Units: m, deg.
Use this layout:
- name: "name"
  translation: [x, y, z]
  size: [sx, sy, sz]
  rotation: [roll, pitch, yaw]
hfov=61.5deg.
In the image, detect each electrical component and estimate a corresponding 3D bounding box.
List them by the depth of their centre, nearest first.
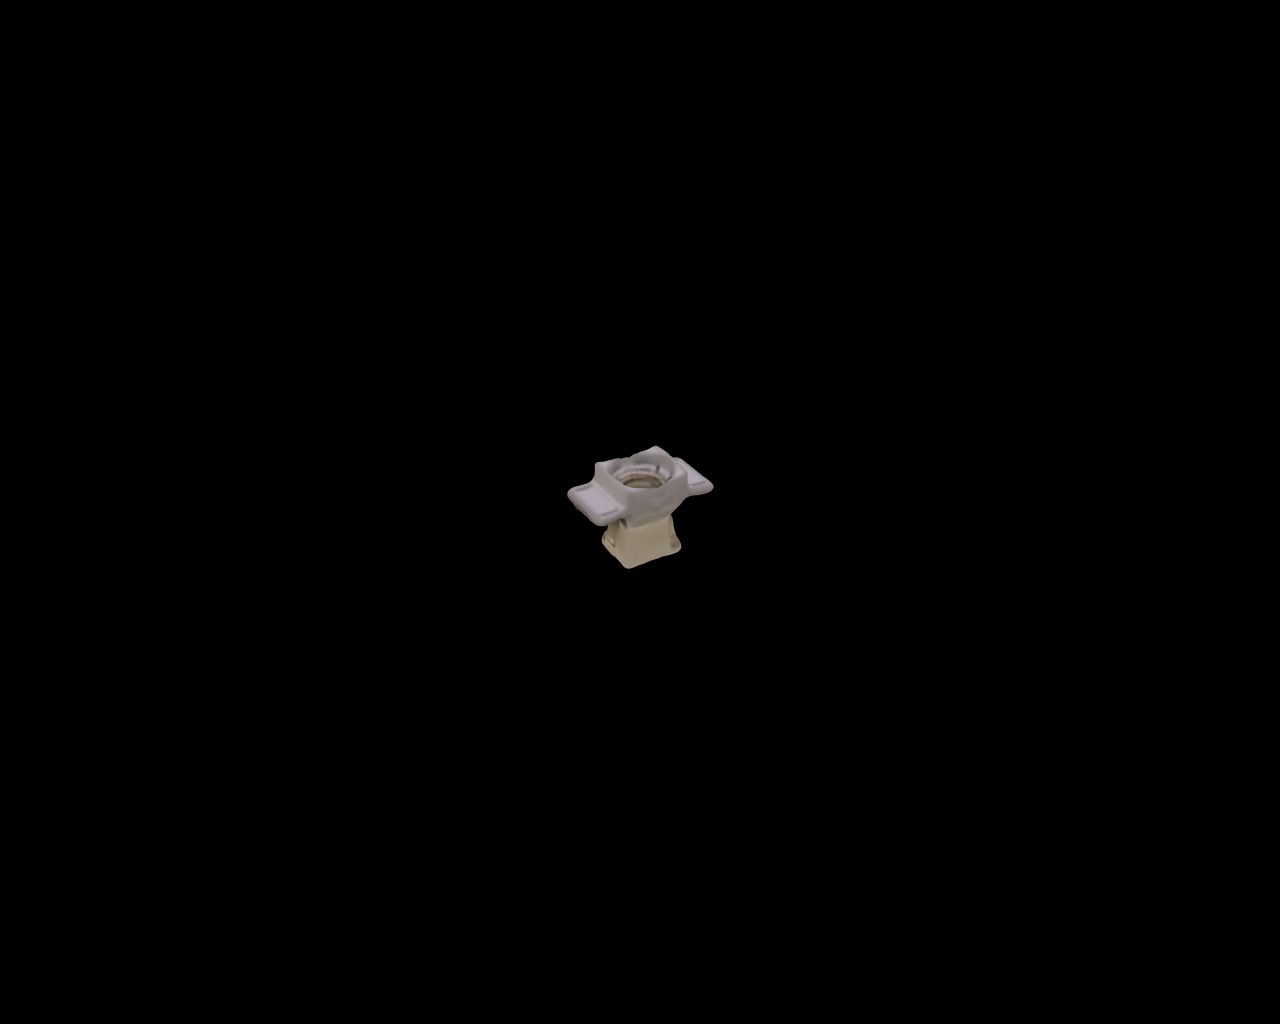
- name: "electrical component"
  translation: [0.001, -0.003, 0.650]
  size: [0.081, 0.063, 0.042]
  rotation: [-17, 36, -24]
